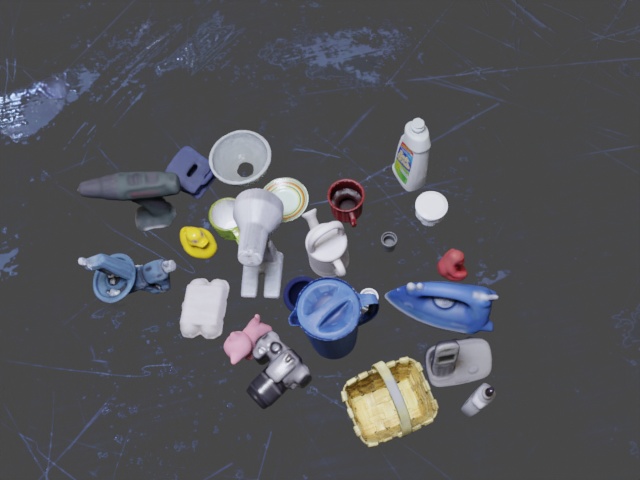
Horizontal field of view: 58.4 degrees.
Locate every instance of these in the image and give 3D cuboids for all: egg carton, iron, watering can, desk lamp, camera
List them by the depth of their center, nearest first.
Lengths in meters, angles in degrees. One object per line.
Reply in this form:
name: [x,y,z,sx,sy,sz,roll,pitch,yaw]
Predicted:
camera: [-0.109,0.298,1.286,0.137,0.101,0.143,-43,70,-14]
iron: [0.277,0.132,1.308,0.258,0.141,0.119,9,67,8]
desk lamp: [-0.143,0.012,1.353,0.118,0.214,0.203,0,66,5]
watering can: [0.010,0.006,1.354,0.172,0.194,0.101,37,74,18]
egg carton: [-0.276,0.165,1.374,0.107,0.069,0.150,2,66,5]

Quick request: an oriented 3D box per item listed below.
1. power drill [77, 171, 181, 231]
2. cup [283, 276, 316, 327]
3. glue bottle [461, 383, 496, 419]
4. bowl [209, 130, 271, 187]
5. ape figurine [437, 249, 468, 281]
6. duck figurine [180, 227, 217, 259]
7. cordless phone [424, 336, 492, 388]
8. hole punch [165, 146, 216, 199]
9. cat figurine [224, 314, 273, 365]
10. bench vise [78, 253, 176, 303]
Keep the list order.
power drill: [-0.451,-0.102,1.428,0.229,0.208,0.075,-12,66,-1]
cup: [-0.037,0.155,1.347,0.091,0.095,0.118,3,66,6]
glue bottle: [0.341,0.330,1.199,0.078,0.173,0.037,-43,70,-14]
bowl: [-0.207,-0.205,1.529,0.167,0.075,0.167,-2,66,4]
ape figurine: [0.320,0.054,1.366,0.076,0.092,0.078,2,66,5]
duck figurine: [-0.314,-0.005,1.443,0.104,0.086,0.077,34,73,17]
cordless phone: [0.302,0.250,1.230,0.147,0.185,0.094,-13,66,-1]
hole punch: [-0.338,-0.181,1.519,0.101,0.091,0.109,26,71,15]
cat figurine: [-0.172,0.226,1.313,0.067,0.118,0.128,31,72,17]
bench vise: [-0.458,0.065,1.349,0.207,0.220,0.121,-30,67,-9]
